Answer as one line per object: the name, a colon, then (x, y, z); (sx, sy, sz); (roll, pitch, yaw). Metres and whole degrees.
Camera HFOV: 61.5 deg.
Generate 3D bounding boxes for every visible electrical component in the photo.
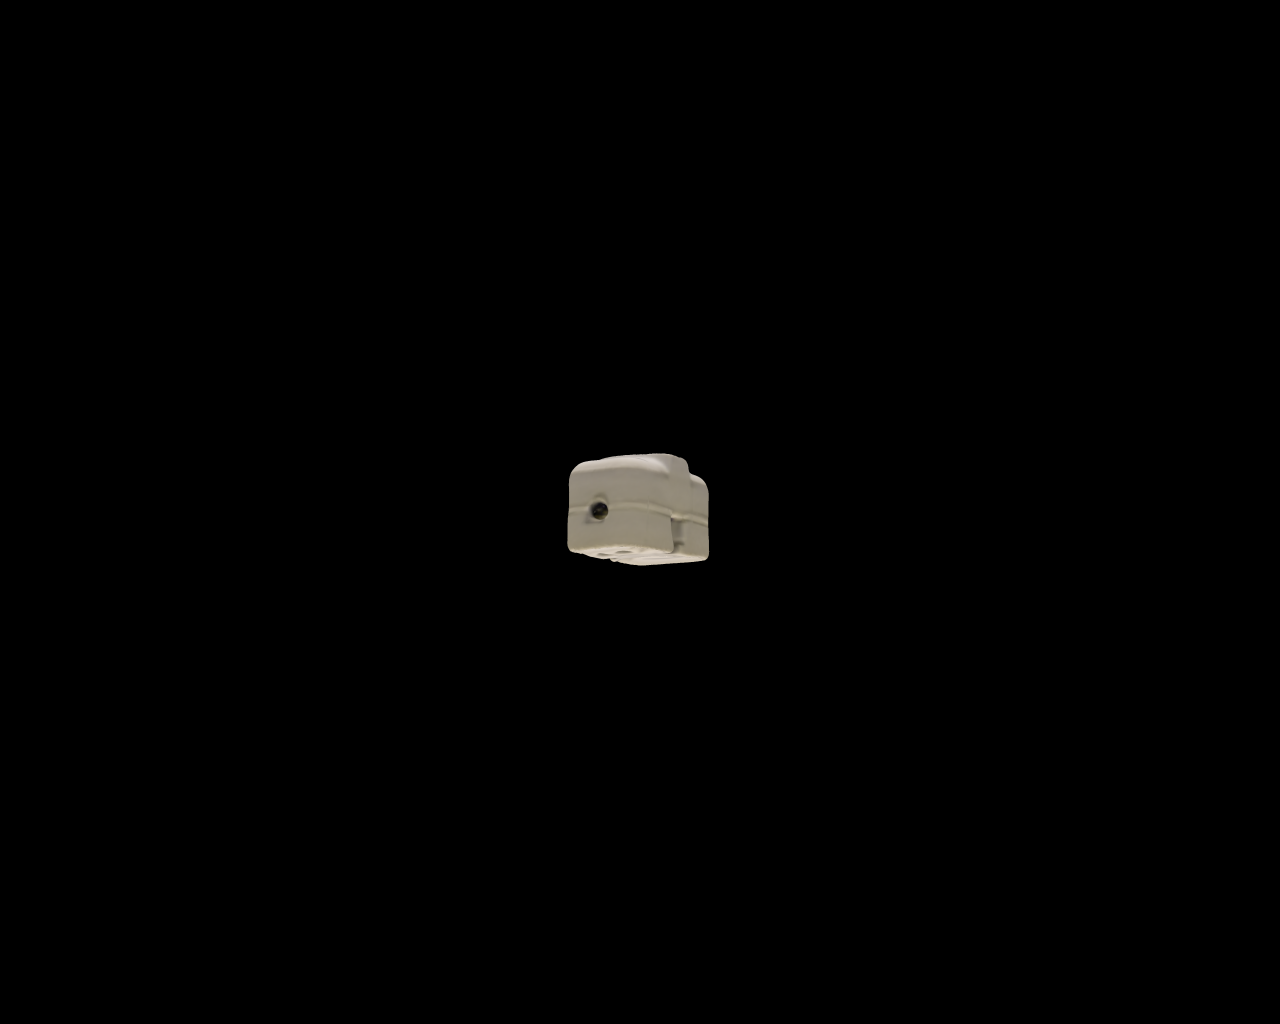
electrical component: (0.001, -0.003, 0.650); (0.053, 0.059, 0.095); (-6, -11, 31)
